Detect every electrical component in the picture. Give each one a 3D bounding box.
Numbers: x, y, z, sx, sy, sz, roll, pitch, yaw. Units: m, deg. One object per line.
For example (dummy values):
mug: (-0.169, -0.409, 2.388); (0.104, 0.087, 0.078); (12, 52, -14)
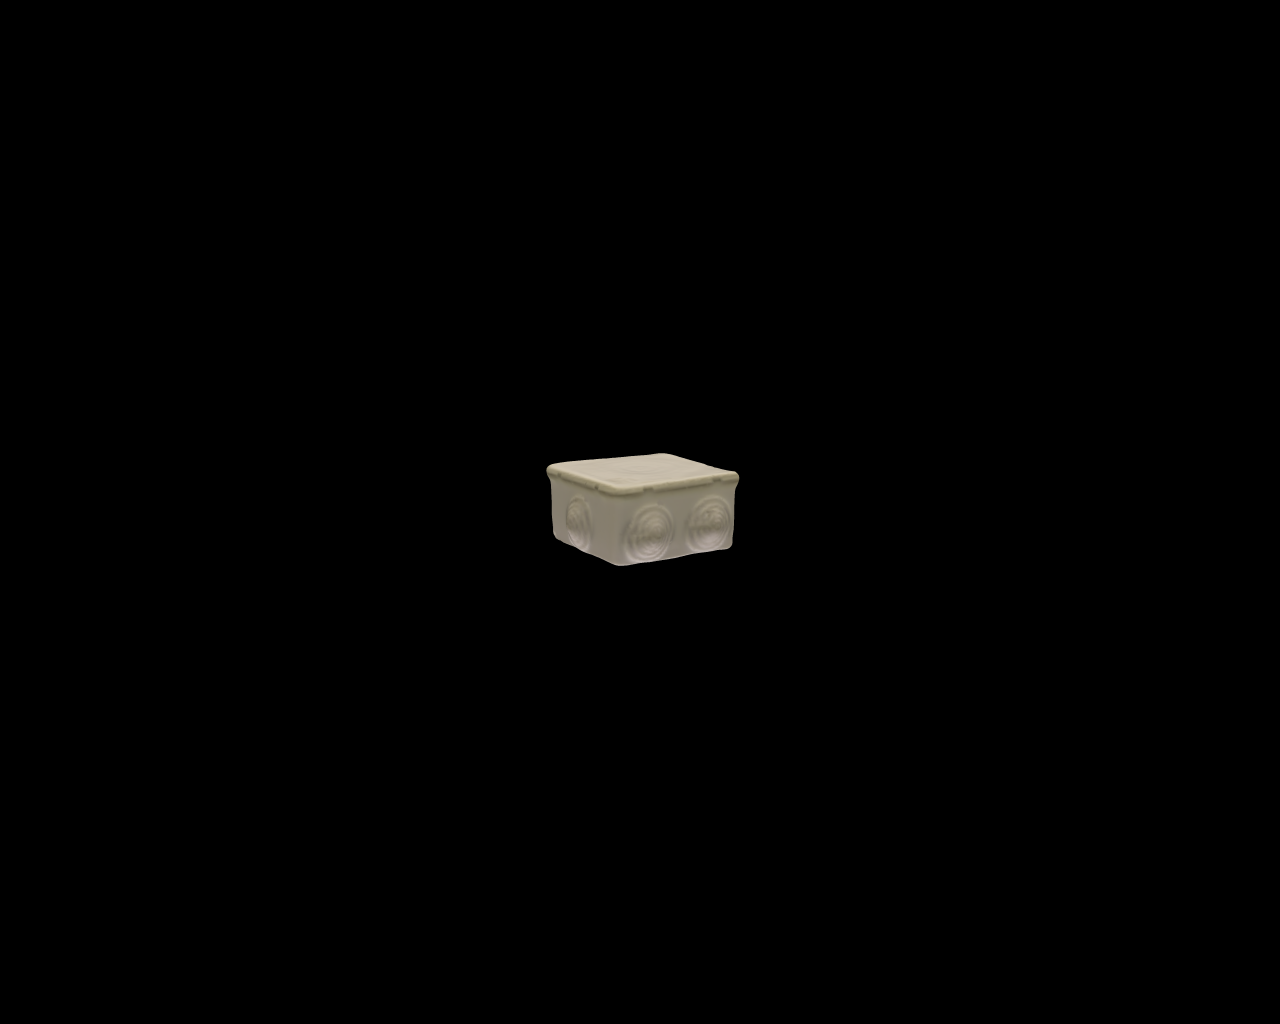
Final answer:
electrical component: (0.001, -0.003, 0.650); (0.100, 0.048, 0.100); (-8, 15, -30)
